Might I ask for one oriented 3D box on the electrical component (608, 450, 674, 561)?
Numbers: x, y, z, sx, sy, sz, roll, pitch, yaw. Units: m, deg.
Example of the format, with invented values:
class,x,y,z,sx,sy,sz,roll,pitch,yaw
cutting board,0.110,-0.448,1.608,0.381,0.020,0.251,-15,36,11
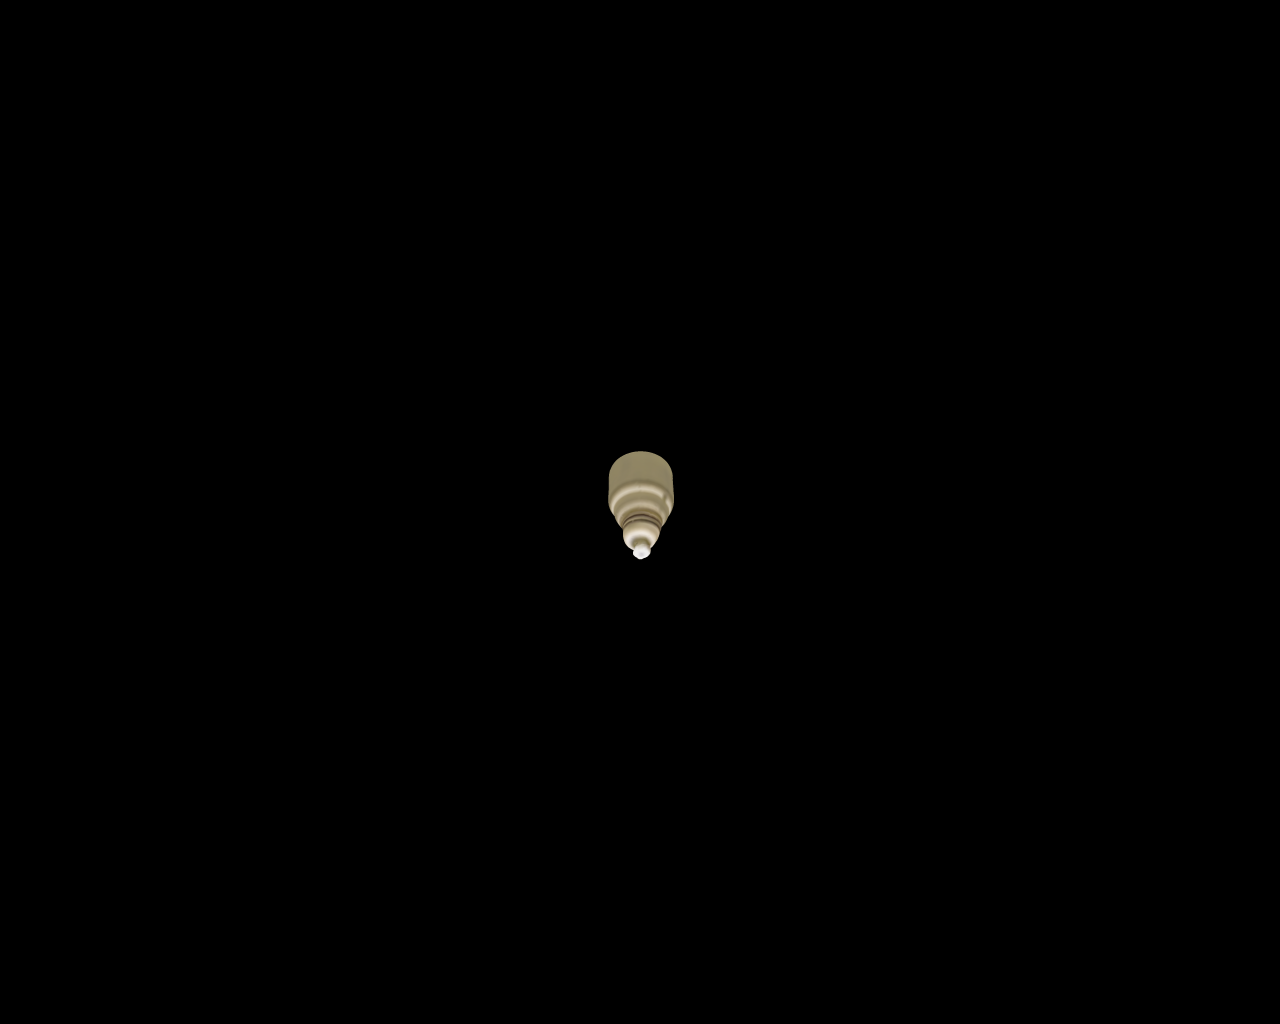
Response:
class,x,y,z,sx,sy,sz,roll,pitch,yaw
electrical component,0.001,-0.003,0.650,0.040,0.040,0.078,0,44,0
